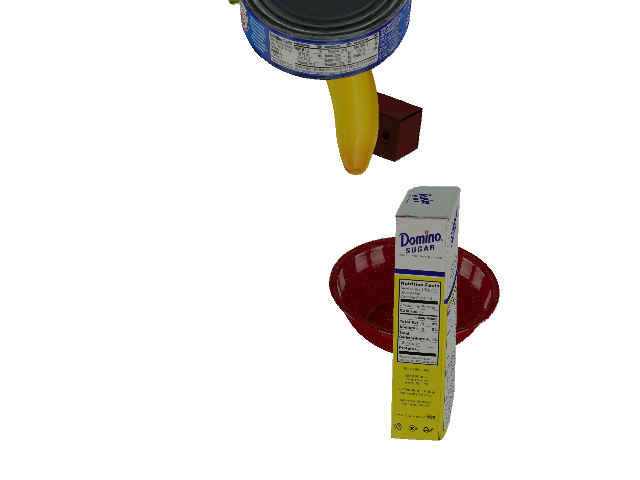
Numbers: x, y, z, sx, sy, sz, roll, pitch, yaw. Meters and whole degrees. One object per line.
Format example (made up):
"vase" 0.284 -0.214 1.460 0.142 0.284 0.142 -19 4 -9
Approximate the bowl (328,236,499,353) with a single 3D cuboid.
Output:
"bowl" 0.088 0.062 1.024 0.162 0.055 0.162 1 34 -1

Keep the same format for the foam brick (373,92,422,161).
"foam brick" 0.070 -0.132 1.221 0.078 0.053 0.051 23 35 30

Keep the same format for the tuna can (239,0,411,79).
"tuna can" 0.002 -0.120 0.519 0.086 0.086 0.034 0 -30 1

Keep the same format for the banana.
"banana" 0.003 -0.144 0.863 0.070 0.198 0.037 -37 -21 7

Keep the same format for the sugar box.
"sugar box" 0.080 0.053 0.812 0.048 0.176 0.093 1 16 12
